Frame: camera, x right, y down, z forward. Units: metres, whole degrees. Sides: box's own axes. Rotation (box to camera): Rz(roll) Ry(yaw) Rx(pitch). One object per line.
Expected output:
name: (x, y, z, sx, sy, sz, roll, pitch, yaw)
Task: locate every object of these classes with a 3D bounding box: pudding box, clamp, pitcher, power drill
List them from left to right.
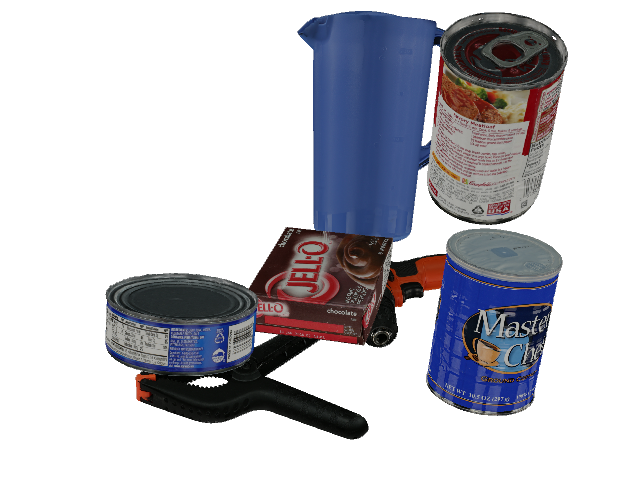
clamp: (-0.063, 0.134, 0.988, 0.209, 0.036, 0.165, -7, 35, -16)
pudding box: (0.002, 0.032, 0.813, 0.090, 0.039, 0.113, 7, 26, 12)
pitcher: (0.062, -0.124, 1.157, 0.149, 0.243, 0.144, 7, 10, 25)
power drill: (0.118, 0.053, 1.173, 0.187, 0.057, 0.184, -4, 28, -6)

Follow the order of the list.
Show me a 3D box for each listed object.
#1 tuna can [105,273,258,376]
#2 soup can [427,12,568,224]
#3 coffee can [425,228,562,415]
tuna can: (-0.079, 0.047, 0.606, 0.086, 0.034, 0.086, 5, 14, -1)
soup can: (0.097, -0.067, 0.603, 0.068, 0.068, 0.102, 0, -44, -1)
coffee can: (0.156, 0.073, 0.972, 0.103, 0.140, 0.103, 5, 23, -2)
